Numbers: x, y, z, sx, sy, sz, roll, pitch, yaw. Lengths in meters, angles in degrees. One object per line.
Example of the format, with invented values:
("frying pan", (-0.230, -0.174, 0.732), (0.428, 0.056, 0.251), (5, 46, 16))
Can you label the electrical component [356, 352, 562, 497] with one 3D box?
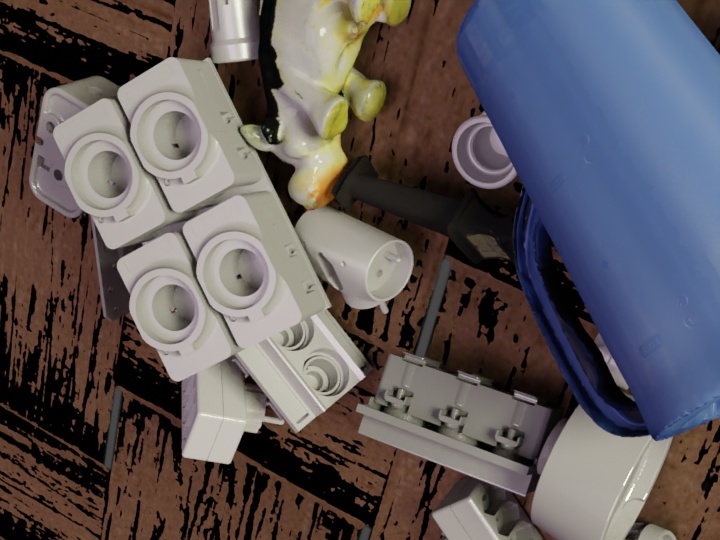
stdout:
("electrical component", (0.070, 0.101, 0.730), (0.121, 0.079, 0.063), (18, 89, 23))

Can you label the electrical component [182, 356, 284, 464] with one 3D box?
("electrical component", (-0.095, 0.105, 0.830), (0.076, 0.083, 0.047), (12, 123, -18))

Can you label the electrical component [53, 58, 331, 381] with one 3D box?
("electrical component", (-0.113, -0.033, 0.711), (0.105, 0.060, 0.186), (-26, 89, 19))

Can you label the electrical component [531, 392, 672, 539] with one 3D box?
("electrical component", (0.147, 0.124, 0.676), (0.060, 0.108, 0.108), (26, 121, 26))

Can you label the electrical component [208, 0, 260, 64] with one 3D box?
("electrical component", (-0.083, -0.165, 0.726), (0.040, 0.040, 0.046), (2, 105, 29))

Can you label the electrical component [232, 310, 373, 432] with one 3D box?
("electrical component", (-0.061, 0.050, 0.786), (0.121, 0.079, 0.063), (52, 147, 2))

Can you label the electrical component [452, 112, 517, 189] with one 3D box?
("electrical component", (0.087, -0.078, 0.654), (0.045, 0.055, 0.045), (12, 115, 26))

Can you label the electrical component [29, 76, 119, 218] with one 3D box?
("electrical component", (-0.205, -0.094, 0.812), (0.054, 0.059, 0.095), (31, 122, 16))

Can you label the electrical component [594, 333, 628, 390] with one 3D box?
("electrical component", (0.174, 0.060, 0.675), (0.061, 0.035, 0.035), (28, 121, 14))

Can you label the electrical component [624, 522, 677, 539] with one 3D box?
("electrical component", (0.180, 0.194, 0.721), (0.055, 0.048, 0.066), (-6, 107, 39))

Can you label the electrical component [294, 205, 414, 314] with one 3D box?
("electrical component", (0.000, 0.000, 0.739), (0.077, 0.043, 0.079), (27, 152, 42))

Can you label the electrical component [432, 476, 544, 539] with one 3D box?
("electrical component", (0.083, 0.198, 0.777), (0.076, 0.047, 0.083), (-33, 92, 35))
